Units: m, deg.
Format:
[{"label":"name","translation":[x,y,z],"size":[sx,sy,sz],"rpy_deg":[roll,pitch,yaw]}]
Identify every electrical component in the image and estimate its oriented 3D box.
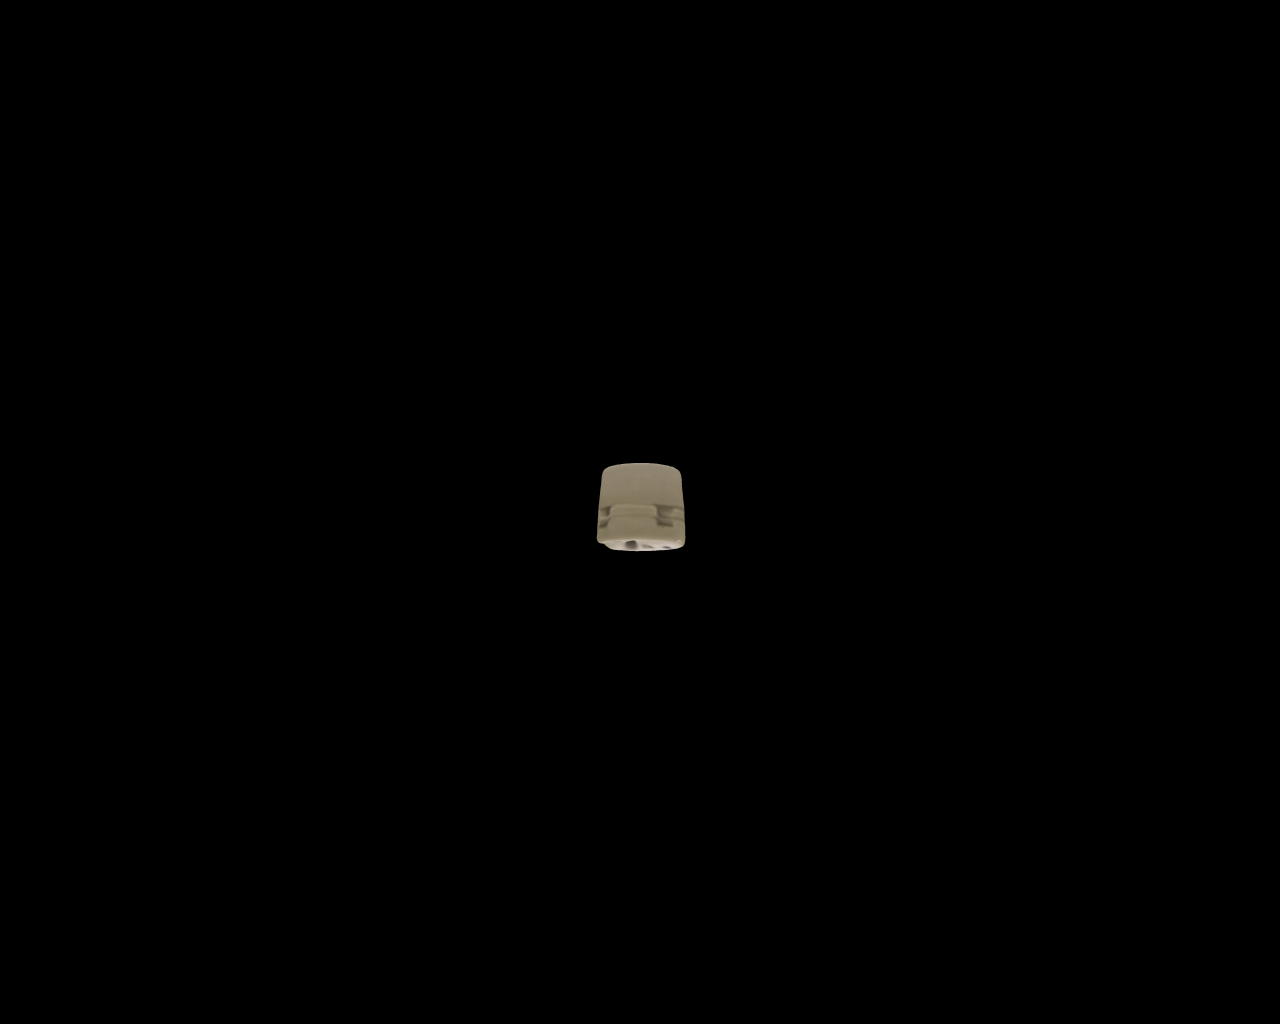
[{"label":"electrical component","translation":[0.001,-0.003,0.650],"size":[0.055,0.047,0.055],"rpy_deg":[0,-10,0]}]
